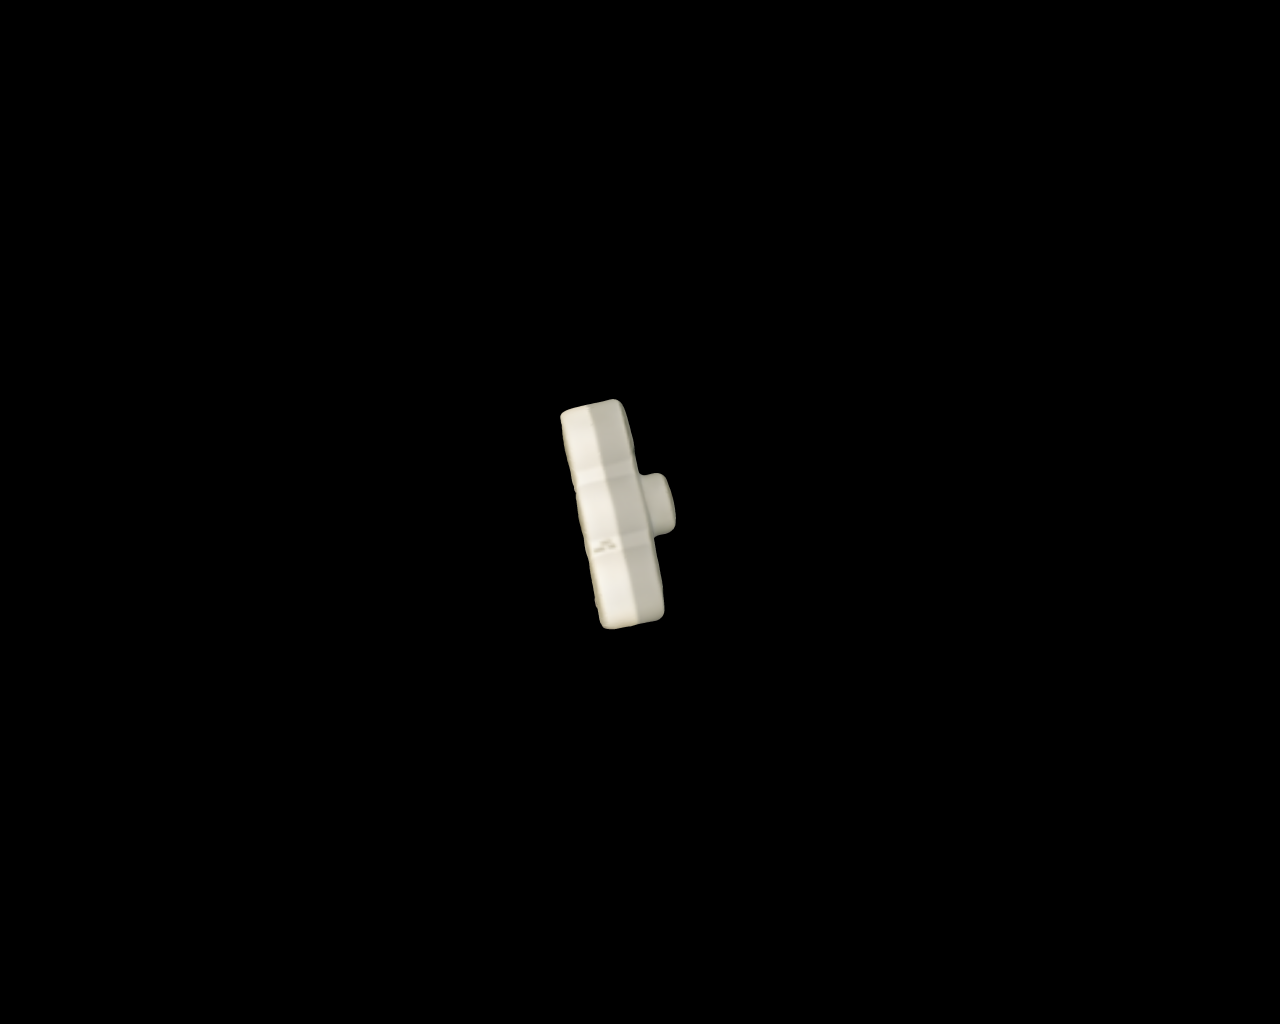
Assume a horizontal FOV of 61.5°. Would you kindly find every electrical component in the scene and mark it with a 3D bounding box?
[{"bbox_3d":[0.001,-0.003,0.650,0.074,0.138,0.052,-11,-11,-2],"label":"electrical component"}]
